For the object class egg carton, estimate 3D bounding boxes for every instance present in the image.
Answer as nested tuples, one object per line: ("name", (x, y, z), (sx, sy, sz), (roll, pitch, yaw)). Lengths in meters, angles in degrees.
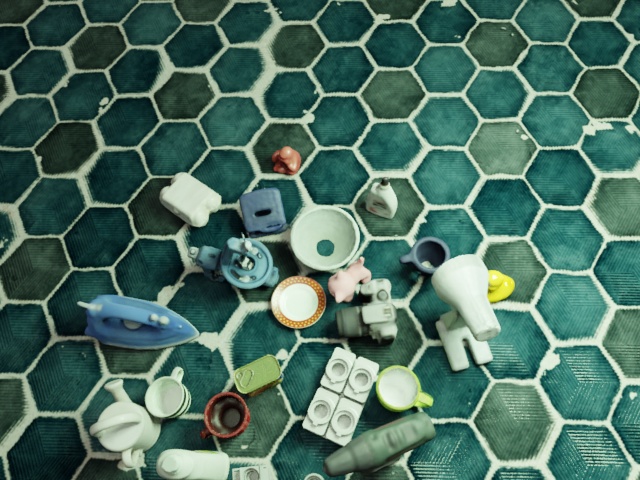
("egg carton", (-0.330, -0.102, 1.454), (0.150, 0.069, 0.107), (32, 72, 14))

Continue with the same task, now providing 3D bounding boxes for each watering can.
("watering can", (-0.412, 0.380, 1.188), (0.101, 0.194, 0.172), (-37, 71, -12))

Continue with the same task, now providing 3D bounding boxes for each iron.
("iron", (-0.413, 0.180, 1.300), (0.258, 0.141, 0.118), (7, 68, 5))

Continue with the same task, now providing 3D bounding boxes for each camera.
("camera", (0.102, 0.166, 1.310), (0.137, 0.101, 0.143), (-8, 67, -1))

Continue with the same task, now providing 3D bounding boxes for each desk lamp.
("desk lamp", (0.321, 0.159, 1.244), (0.118, 0.213, 0.203), (-16, 68, -4))

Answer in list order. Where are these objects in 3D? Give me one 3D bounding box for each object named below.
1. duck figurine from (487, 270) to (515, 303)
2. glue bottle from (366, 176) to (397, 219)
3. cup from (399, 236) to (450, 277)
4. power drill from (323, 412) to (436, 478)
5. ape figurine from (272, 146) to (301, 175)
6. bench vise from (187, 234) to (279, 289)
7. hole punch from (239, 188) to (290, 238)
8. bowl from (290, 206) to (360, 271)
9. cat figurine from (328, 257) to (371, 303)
("duck figurine", (0.404, 0.100, 1.335), (0.104, 0.086, 0.077), (-1, 67, 2))
("glue bottle", (0.151, -0.109, 1.383), (0.078, 0.173, 0.037), (17, 69, 9))
("cup", (0.243, 0.052, 1.355), (0.118, 0.095, 0.091), (-10, 67, -2))
("power drill", (0.115, 0.418, 1.146), (0.230, 0.208, 0.075), (-23, 68, -7))
("ape figurine", (-0.085, -0.211, 1.478), (0.076, 0.092, 0.077), (-31, 69, -10))
("bench vise", (-0.206, 0.051, 1.304), (0.207, 0.220, 0.121), (-5, 67, 0))
("hole punch", (-0.138, -0.067, 1.421), (0.108, 0.091, 0.101), (-13, 67, -3))
("bowl", (0.013, 0.005, 1.394), (0.167, 0.075, 0.167), (-1, 67, 2))
("cat figurine", (0.064, 0.092, 1.333), (0.067, 0.118, 0.128), (37, 73, 16))
